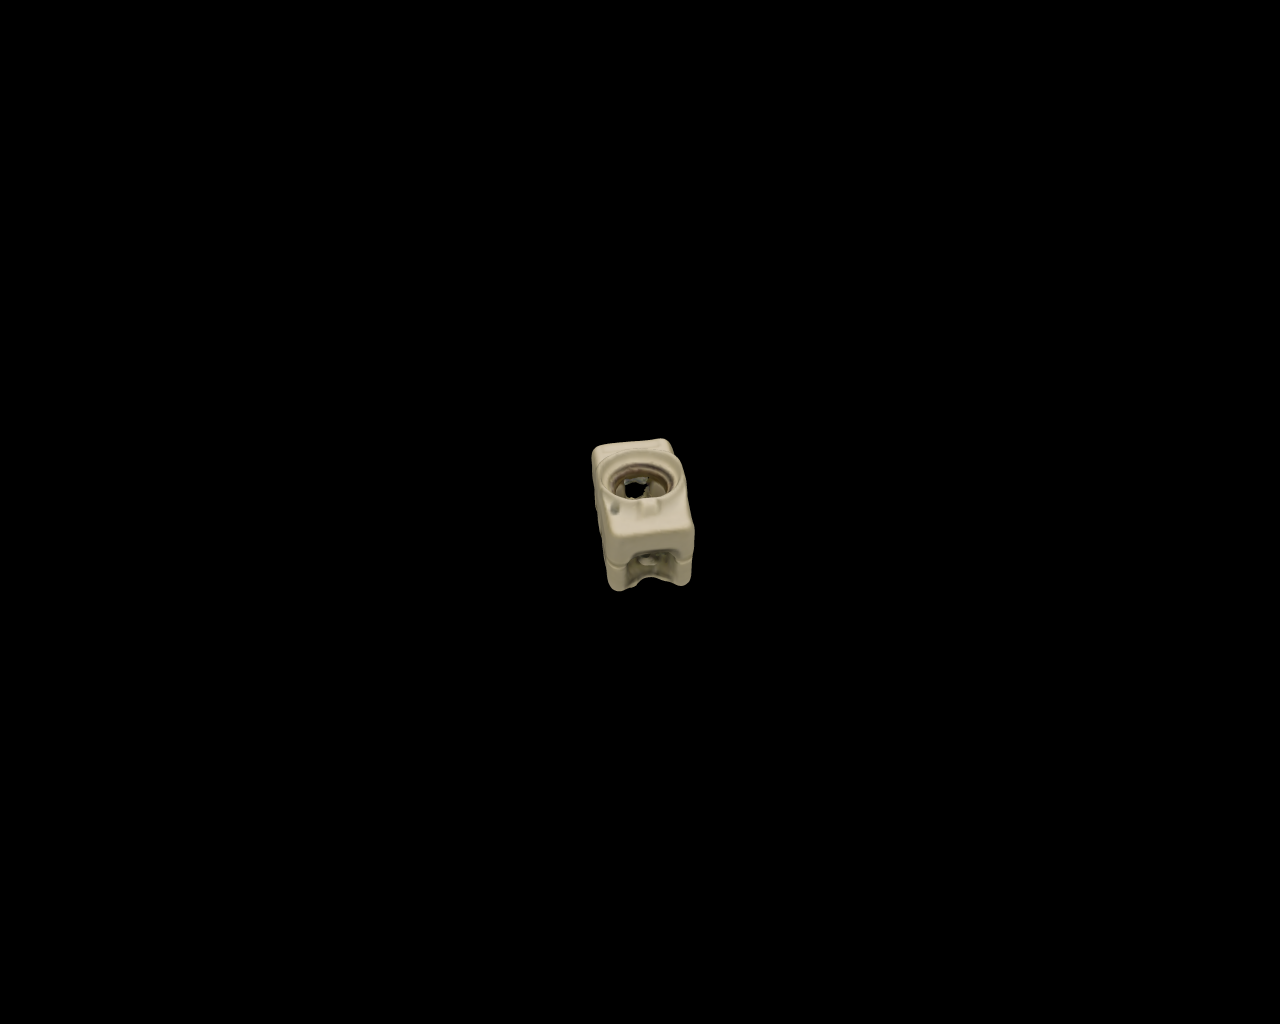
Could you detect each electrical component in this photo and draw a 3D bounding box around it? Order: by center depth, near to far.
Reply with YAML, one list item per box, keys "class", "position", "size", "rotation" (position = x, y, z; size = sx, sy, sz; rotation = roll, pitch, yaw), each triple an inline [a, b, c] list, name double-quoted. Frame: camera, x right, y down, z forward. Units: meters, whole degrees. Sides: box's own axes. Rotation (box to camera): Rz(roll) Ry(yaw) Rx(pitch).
- class: "electrical component"
  position: [0.001, -0.003, 0.650]
  size: [0.050, 0.055, 0.090]
  rotation: [-5, 40, -6]
